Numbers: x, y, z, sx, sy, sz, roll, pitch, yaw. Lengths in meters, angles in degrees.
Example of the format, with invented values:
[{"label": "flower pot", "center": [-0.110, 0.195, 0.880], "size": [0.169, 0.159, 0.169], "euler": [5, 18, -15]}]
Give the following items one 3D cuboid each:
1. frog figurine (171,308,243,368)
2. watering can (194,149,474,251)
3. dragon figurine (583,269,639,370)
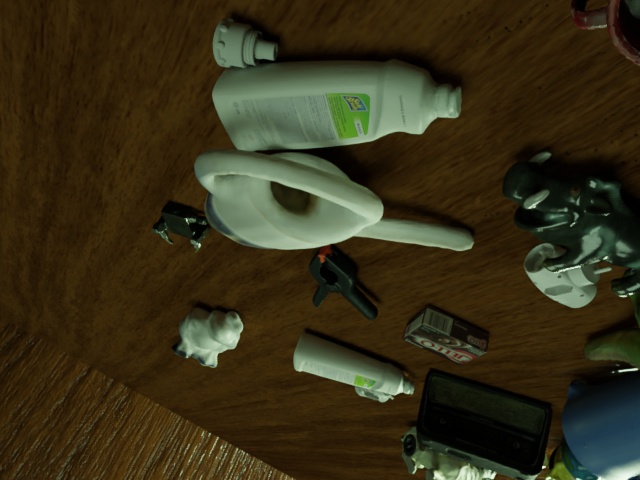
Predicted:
[{"label": "frog figurine", "center": [-0.247, 0.204, 1.196], "size": [0.137, 0.124, 0.157], "euler": [39, 110, -6]}, {"label": "watering can", "center": [0.002, -0.032, 0.636], "size": [0.346, 0.105, 0.223], "euler": [18, 167, -29]}, {"label": "dragon figurine", "center": [0.382, 0.135, 0.501], "size": [0.122, 0.248, 0.401], "euler": [17, 145, 4]}]
